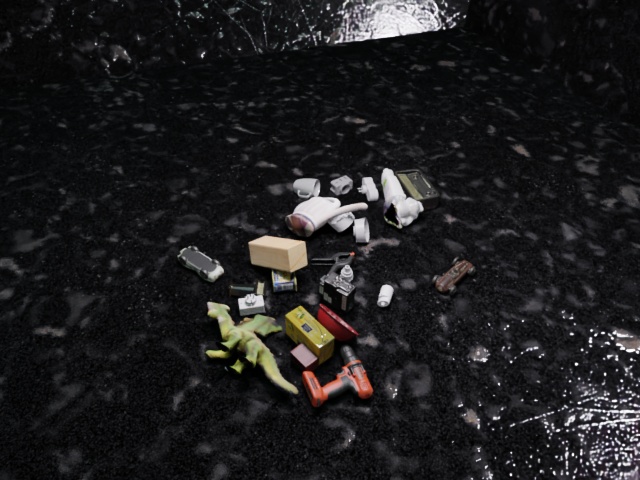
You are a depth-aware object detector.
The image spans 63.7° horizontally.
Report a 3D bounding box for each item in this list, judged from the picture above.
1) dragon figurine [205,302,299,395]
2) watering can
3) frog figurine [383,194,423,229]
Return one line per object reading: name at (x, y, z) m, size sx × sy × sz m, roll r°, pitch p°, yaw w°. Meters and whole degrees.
dragon figurine at (-0.204, 0.318, 1.635) m, size 0.412 × 0.119 × 0.247 m, roll 26°, pitch 38°, yaw 13°
watering can at (0.006, -0.104, 2.060) m, size 0.348 × 0.102 × 0.228 m, roll 8°, pitch 39°, yaw 46°
frog figurine at (0.343, -0.129, 2.135) m, size 0.161 × 0.121 × 0.137 m, roll -30°, pitch 91°, yaw -35°
